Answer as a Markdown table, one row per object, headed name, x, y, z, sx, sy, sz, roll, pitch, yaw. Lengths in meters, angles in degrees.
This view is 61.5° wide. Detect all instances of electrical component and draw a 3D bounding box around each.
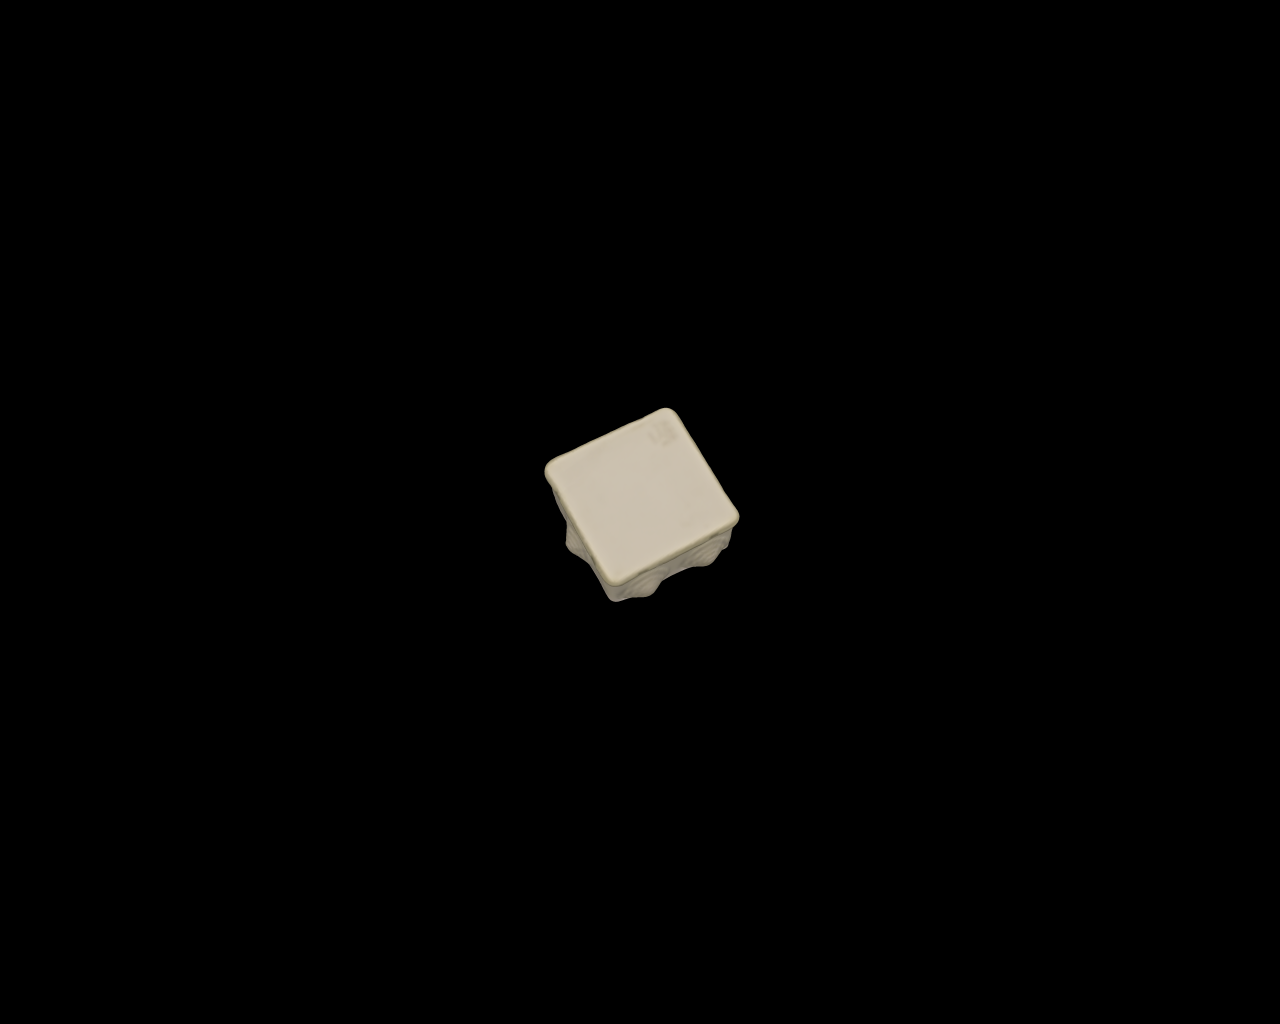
| name | x | y | z | sx | sy | sz | roll | pitch | yaw |
| --- | --- | --- | --- | --- | --- | --- | --- | --- | --- |
| electrical component | 0.001 | -0.003 | 0.650 | 0.100 | 0.100 | 0.048 | -26 | -20 | -11 |
